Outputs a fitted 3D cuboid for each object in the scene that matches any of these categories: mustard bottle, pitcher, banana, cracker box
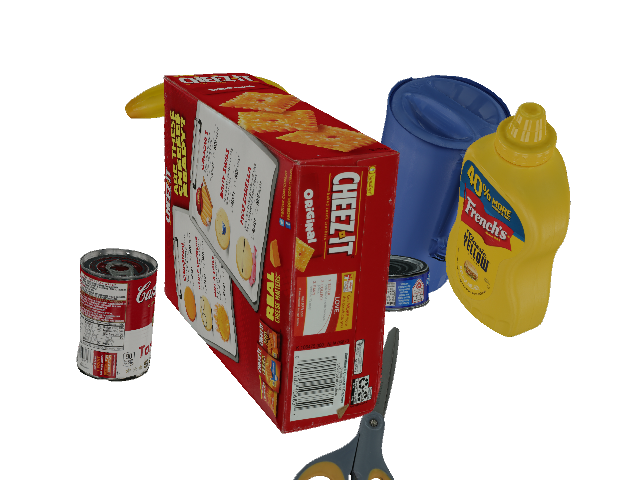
[{"bbox_3d":[0.138,-0.022,0.776,0.058,0.192,0.096,-19,51,-18],"label":"mustard bottle"},{"bbox_3d":[0.122,-0.048,1.187,0.145,0.243,0.149,23,44,13],"label":"pitcher"},{"bbox_3d":[-0.105,-0.145,1.105,0.198,0.037,0.069,9,47,19],"label":"banana"},{"bbox_3d":[-0.034,-0.005,0.672,0.072,0.164,0.214,-7,23,-25],"label":"cracker box"}]

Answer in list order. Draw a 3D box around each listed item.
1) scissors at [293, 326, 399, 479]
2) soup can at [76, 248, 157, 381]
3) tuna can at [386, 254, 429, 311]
[{"bbox_3d":[0.021,0.150,0.830,0.096,0.201,0.016,5,-38,-9],"label":"scissors"},{"bbox_3d":[-0.183,0.066,0.954,0.068,0.102,0.068,6,19,-2],"label":"soup can"},{"bbox_3d":[0.057,0.038,0.979,0.086,0.034,0.086,1,13,0],"label":"tuna can"}]
